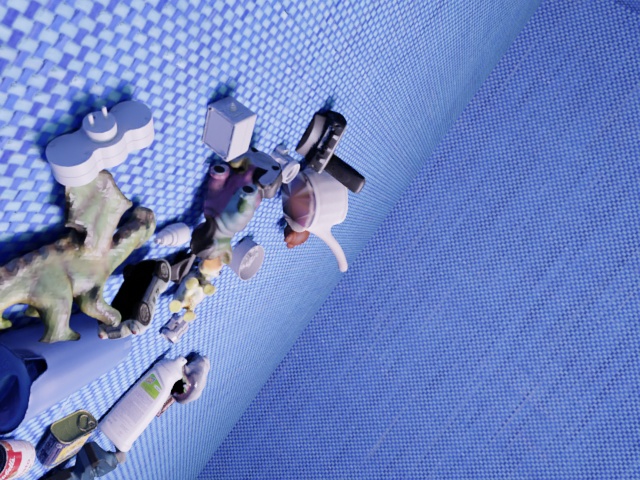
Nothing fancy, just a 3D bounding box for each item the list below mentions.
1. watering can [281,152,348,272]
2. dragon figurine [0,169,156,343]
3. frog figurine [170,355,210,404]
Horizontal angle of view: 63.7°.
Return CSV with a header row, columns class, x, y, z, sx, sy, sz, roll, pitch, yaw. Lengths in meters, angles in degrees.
class,x,y,z,sx,sy,sz,roll,pitch,yaw
watering can,0.004,-0.068,1.356,0.226,0.104,0.346,-13,101,-49
dragon figurine,-0.348,0.012,0.679,0.411,0.122,0.242,-4,112,-75
frog figurine,-0.374,0.412,1.536,0.159,0.123,0.137,10,97,-62
